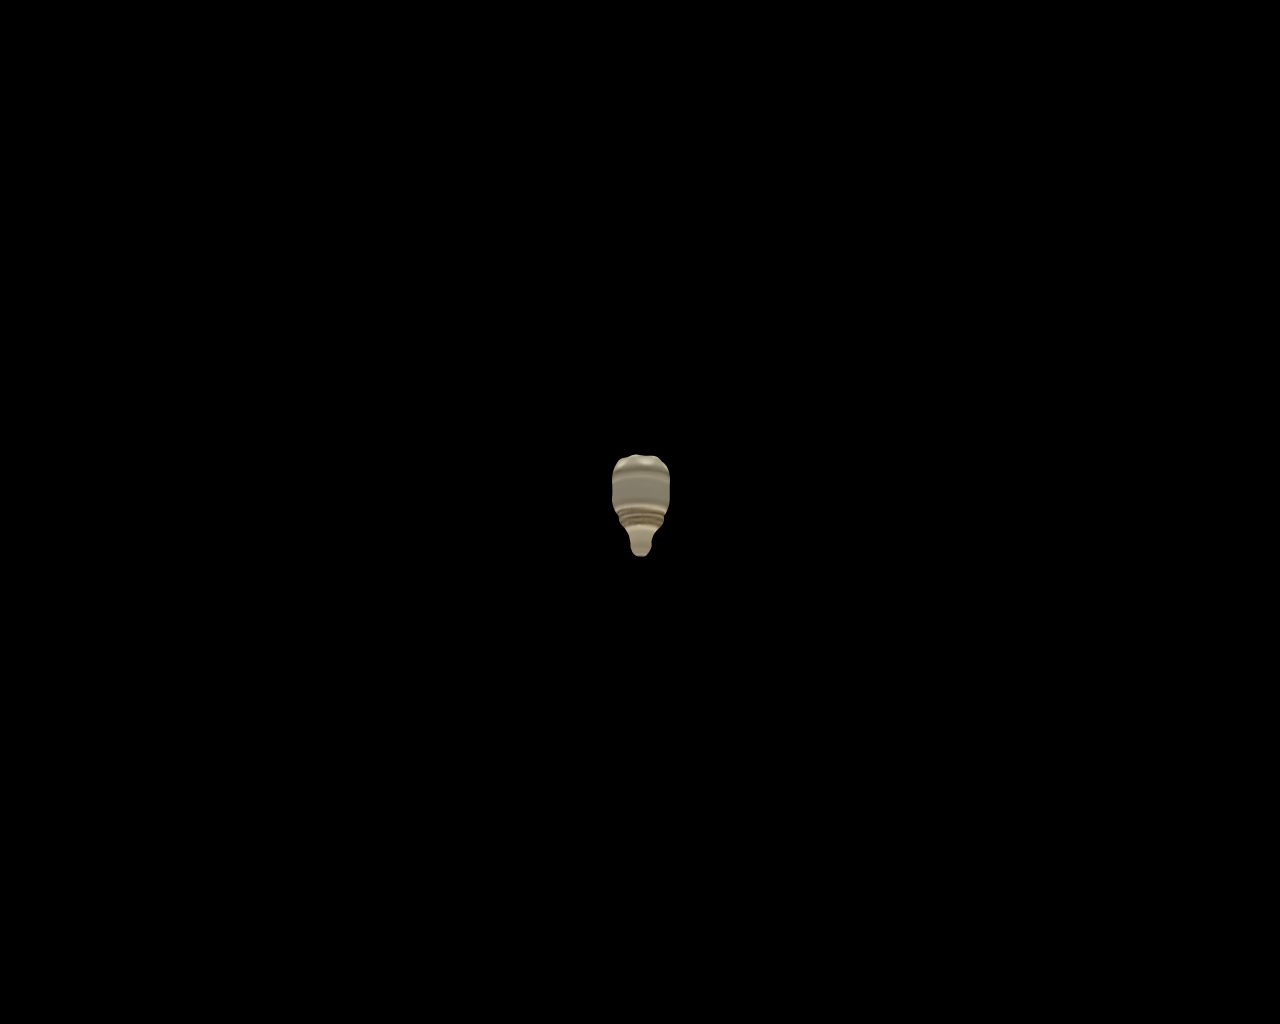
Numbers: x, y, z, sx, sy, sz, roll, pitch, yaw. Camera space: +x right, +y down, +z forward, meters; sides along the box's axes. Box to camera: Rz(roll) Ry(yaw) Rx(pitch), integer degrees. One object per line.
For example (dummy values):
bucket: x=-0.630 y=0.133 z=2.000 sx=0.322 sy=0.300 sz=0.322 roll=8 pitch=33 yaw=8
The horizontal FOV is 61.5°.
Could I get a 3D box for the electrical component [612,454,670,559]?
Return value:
electrical component: x=0.001 y=-0.003 z=0.650 sx=0.035 sy=0.061 sz=0.035 roll=0 pitch=-14 yaw=0
